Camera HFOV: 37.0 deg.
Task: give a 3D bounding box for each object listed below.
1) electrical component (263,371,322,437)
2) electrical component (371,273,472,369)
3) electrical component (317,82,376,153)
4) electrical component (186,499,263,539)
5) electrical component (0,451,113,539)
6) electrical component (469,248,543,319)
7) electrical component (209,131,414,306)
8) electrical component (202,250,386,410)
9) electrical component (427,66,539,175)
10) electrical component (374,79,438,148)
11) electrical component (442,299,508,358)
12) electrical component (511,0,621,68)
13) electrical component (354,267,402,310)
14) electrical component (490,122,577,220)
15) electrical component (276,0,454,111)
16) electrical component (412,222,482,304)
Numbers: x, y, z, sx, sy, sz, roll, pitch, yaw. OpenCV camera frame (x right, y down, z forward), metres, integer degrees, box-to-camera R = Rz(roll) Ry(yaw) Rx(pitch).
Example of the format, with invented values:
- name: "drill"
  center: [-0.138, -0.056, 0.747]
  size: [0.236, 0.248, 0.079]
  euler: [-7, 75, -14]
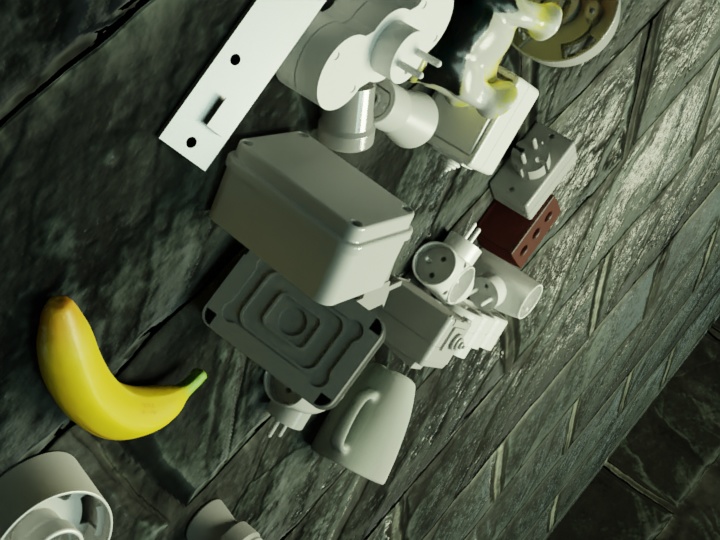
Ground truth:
- name: "electrical component"
  center: [-0.055, 0.111, 0.928]
  size: [0.079, 0.043, 0.077]
  euler: [-59, 156, 7]
- name: "electrical component"
  center: [0.053, 0.053, 0.991]
  size: [0.061, 0.096, 0.062]
  euler: [-58, 156, 6]
- name: "electrical component"
  center: [-0.008, -0.110, 0.738]
  size: [0.040, 0.040, 0.046]
  euler: [-32, 142, -42]
- name: "electrical component"
  center: [-0.120, 0.237, 0.955]
  size: [0.045, 0.055, 0.045]
  euler: [-42, 153, -27]
- name: "electrical component"
  center: [-0.215, 0.170, 0.709]
  size: [0.099, 0.064, 0.099]
  euler: [-28, 133, -34]
- name: "electrical component"
  center: [0.141, 0.019, 1.136]
  size: [0.079, 0.077, 0.043]
  euler: [-26, 143, -47]
- name: "electrical component"
  center: [-0.031, -0.037, 0.697]
  size: [0.078, 0.113, 0.057]
  euler: [-19, 140, -54]
- name: "electrical component"
  center: [-0.045, 0.038, 0.760]
  size: [0.078, 0.113, 0.057]
  euler: [-53, 175, -5]
- name: "electrical component"
  center: [0.090, -0.123, 0.875]
  size: [0.096, 0.062, 0.061]
  euler: [-60, 156, 10]
- name: "electrical component"
  center: [0.024, -0.117, 0.787]
  size: [0.044, 0.044, 0.065]
  euler: [-60, 151, 10]
- name: "electrical component"
  center: [0.107, 0.071, 1.171]
  size: [0.073, 0.052, 0.138]
  euler: [-60, 156, 9]
- name: "electrical component"
  center: [0.158, -0.211, 0.849]
  size: [0.099, 0.099, 0.064]
  euler: [-59, 162, 8]
- name: "electrical component"
  center: [0.000, 0.000, 0.892]
  size: [0.081, 0.042, 0.063]
  euler: [-23, 137, -52]
- name: "electrical component"
  center: [0.170, -0.106, 1.067]
  size: [0.083, 0.047, 0.075]
  euler: [-52, 156, -7]
- name: "electrical component"
  center: [0.018, -0.145, 0.696]
  size: [0.138, 0.074, 0.052]
  euler: [-38, 151, -35]
- name: "electrical component"
  center: [0.092, -0.011, 1.046]
  size: [0.079, 0.044, 0.077]
  euler: [-54, 156, -2]
